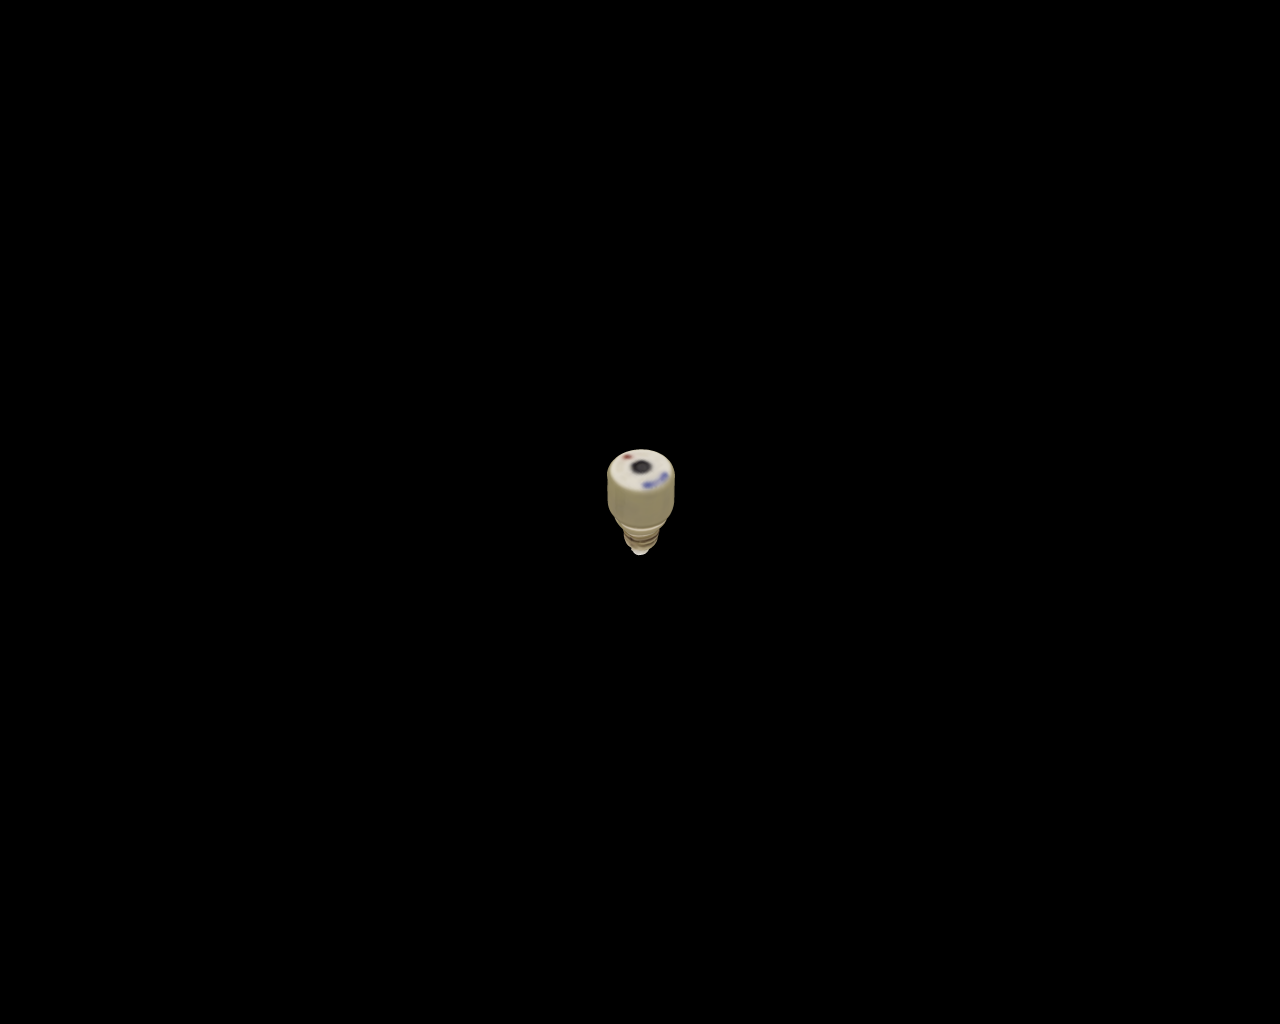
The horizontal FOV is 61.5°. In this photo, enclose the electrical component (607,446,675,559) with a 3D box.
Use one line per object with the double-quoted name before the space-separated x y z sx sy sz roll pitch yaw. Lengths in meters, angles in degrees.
"electrical component" 0.001 -0.003 0.650 0.040 0.078 0.040 0 45 0
